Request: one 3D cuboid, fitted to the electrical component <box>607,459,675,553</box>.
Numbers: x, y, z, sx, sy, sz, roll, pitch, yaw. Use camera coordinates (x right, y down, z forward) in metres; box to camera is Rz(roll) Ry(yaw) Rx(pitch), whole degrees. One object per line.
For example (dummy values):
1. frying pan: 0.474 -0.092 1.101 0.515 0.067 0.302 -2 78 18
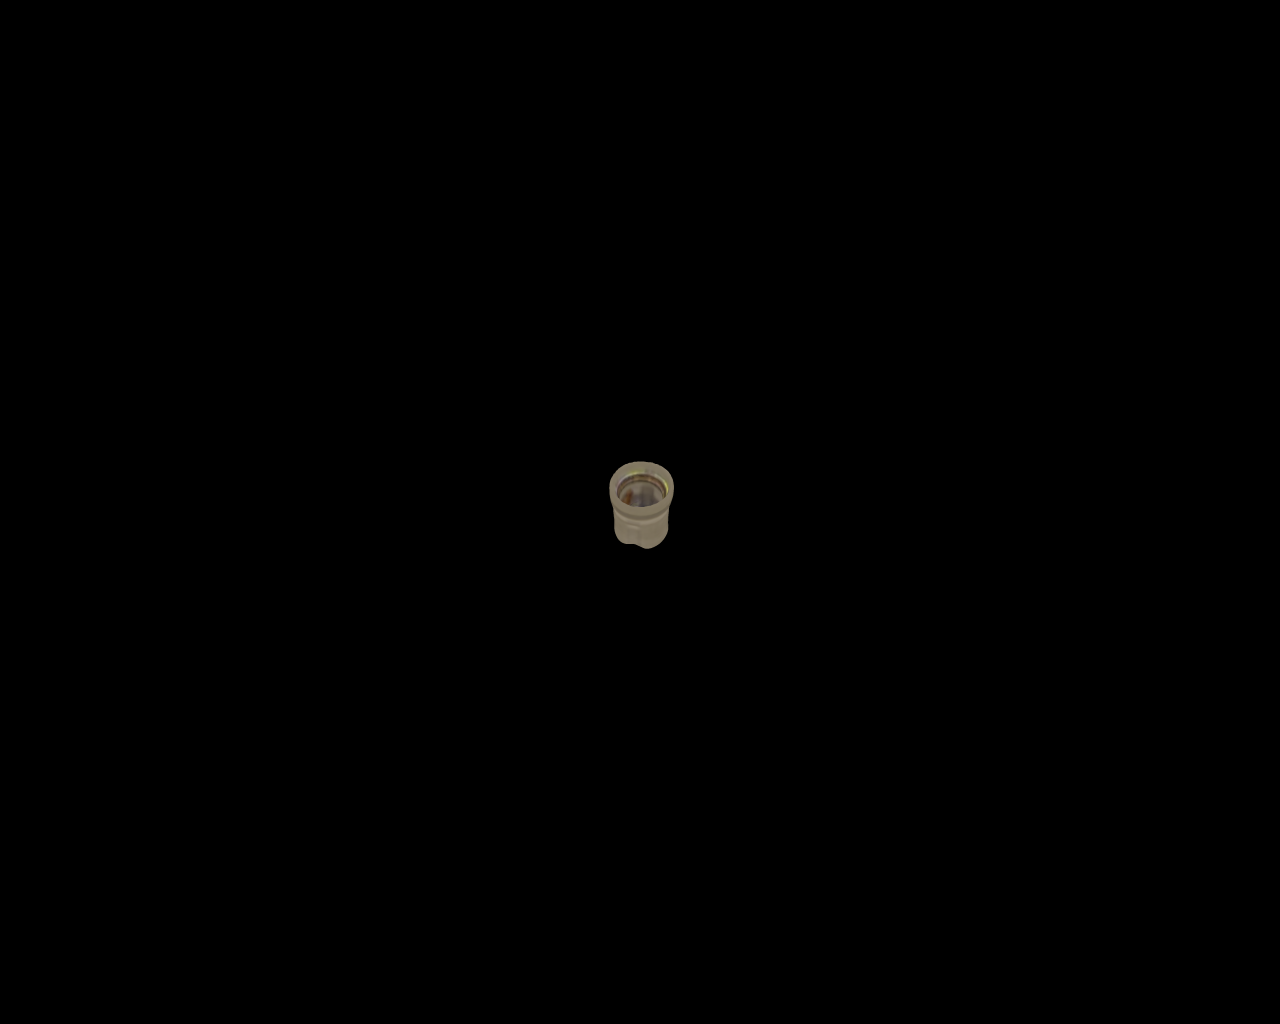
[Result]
1. electrical component: 0.001 -0.003 0.650 0.040 0.040 0.046 0 -40 0
